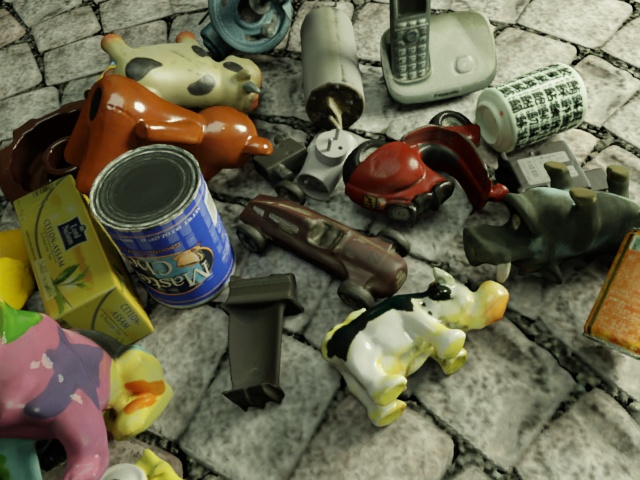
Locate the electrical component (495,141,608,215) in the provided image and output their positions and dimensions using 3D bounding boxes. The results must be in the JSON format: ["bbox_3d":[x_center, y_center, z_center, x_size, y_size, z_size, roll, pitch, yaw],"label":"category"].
[{"bbox_3d":[0.259,-0.065,0.581,0.119,0.047,0.075,-8,55,4],"label":"electrical component"}]

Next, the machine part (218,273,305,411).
[{"bbox_3d":[-0.058,0.091,0.518,0.084,0.039,0.139,0,53,1],"label":"machine part"}]

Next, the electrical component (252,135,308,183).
[{"bbox_3d":[-0.045,-0.098,0.649,0.063,0.021,0.094,-31,40,-15],"label":"electrical component"}]

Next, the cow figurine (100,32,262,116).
[{"bbox_3d":[-0.159,-0.199,0.678,0.195,0.085,0.127,-15,59,-35],"label":"cow figurine"}]

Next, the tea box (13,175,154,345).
[{"bbox_3d":[-0.243,0.026,0.551,0.068,0.098,0.170,-30,58,-12],"label":"tea box"}]

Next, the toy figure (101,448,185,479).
[{"bbox_3d":[-0.102,0.232,0.397,0.180,0.089,0.082,19,30,9],"label":"toy figure"}]

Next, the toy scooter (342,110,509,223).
[{"bbox_3d":[0.124,-0.070,0.588,0.184,0.075,0.135,-27,57,-18],"label":"toy scooter"}]

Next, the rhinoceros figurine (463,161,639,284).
[{"bbox_3d":[0.231,-0.013,0.516,0.190,0.112,0.073,-6,37,-12],"label":"rhinoceros figurine"}]

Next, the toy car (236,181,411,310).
[{"bbox_3d":[-0.001,-0.002,0.568,0.202,0.053,0.089,29,66,24],"label":"toy car"}]

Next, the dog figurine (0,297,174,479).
[{"bbox_3d":[-0.227,0.081,0.409,0.108,0.219,0.191,-22,10,20],"label":"dog figurine"}]

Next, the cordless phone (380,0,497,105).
[{"bbox_3d":[0.144,-0.265,0.656,0.147,0.184,0.089,-11,50,0],"label":"cordless phone"}]

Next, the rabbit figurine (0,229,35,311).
[{"bbox_3d":[-0.340,0.059,0.550,0.162,0.121,0.173,-18,40,6],"label":"rabbit figurine"}]

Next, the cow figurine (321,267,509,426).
[{"bbox_3d":[0.088,0.079,0.491,0.167,0.068,0.098,-33,51,-17],"label":"cow figurine"}]

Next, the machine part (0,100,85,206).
[{"bbox_3d":[-0.310,-0.096,0.673,0.179,0.056,0.179,-3,56,5],"label":"machine part"}]

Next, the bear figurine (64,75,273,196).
[{"bbox_3d":[-0.164,-0.105,0.606,0.120,0.195,0.132,44,112,44],"label":"bear figurine"}]

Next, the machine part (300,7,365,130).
[{"bbox_3d":[0.014,-0.229,0.713,0.079,0.079,0.243,-7,54,2],"label":"machine part"}]

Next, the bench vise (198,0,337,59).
[{"bbox_3d":[-0.067,-0.346,0.753,0.224,0.128,0.241,-36,23,-9],"label":"bench vise"}]
